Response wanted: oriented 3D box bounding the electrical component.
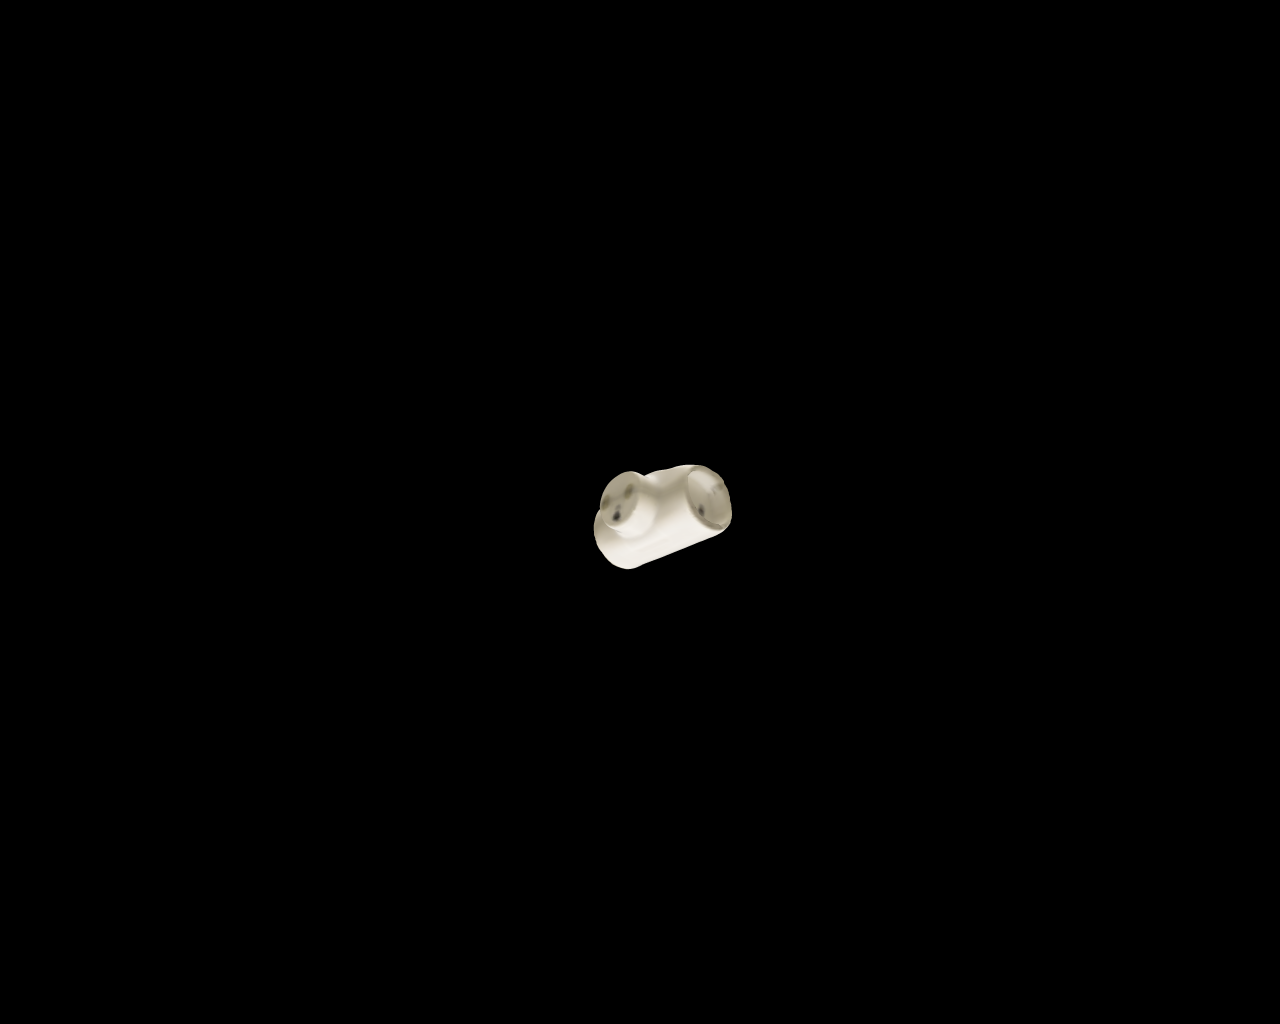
[{"bbox_3d":[0.001,-0.003,0.650,0.077,0.043,0.079,-25,-37,38],"label":"electrical component"}]
